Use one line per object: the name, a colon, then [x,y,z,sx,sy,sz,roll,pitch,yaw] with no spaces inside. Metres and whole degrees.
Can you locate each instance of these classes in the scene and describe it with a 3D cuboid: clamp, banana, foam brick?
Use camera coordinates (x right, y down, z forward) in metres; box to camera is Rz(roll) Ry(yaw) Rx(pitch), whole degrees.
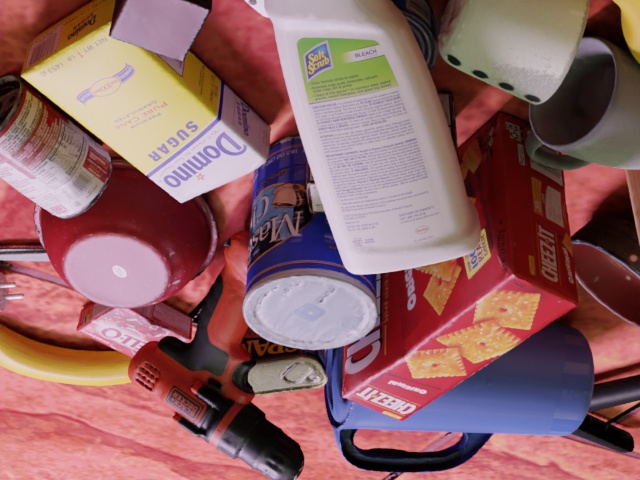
clamp: [0.263,0.190,1.166,0.210,0.036,0.164,-1,144,8]
banana: [-0.263,0.122,1.101,0.197,0.037,0.070,16,141,-17]
foam brick: [-0.099,-0.164,0.685,0.053,0.078,0.051,16,139,-21]

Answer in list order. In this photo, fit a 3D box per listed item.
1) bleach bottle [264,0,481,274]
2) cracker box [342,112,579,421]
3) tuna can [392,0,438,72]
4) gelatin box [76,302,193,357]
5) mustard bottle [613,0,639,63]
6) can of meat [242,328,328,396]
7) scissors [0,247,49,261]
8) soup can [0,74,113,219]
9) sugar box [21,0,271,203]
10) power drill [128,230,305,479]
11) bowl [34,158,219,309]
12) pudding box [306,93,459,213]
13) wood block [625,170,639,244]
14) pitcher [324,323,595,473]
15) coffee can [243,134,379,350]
bleach bottle: [0.031,-0.099,0.679,0.102,0.068,0.251,-12,122,8]
cracker box: [0.102,0.024,0.852,0.072,0.164,0.214,25,137,-24]
tuna can: [0.039,-0.140,0.745,0.086,0.033,0.086,1,143,1]
gelatin box: [-0.182,0.084,1.053,0.073,0.030,0.089,-29,132,35]
mustard bottle: [0.241,-0.157,0.694,0.096,0.058,0.191,-26,135,23]
can of meat: [-0.044,0.097,1.019,0.102,0.084,0.057,-9,141,15]
scissors: [-0.218,0.025,0.987,0.202,0.016,0.096,-10,136,14]
soup can: [-0.218,-0.070,0.822,0.069,0.068,0.102,-21,137,28]
sugar box: [-0.124,-0.101,0.795,0.093,0.048,0.176,-22,135,28]
power drill: [-0.059,0.100,0.940,0.184,0.057,0.188,33,104,8]
bowl: [-0.170,0.008,0.914,0.162,0.055,0.162,1,134,1]
pudding box: [0.046,-0.066,0.797,0.113,0.090,0.039,-3,142,6]
wood block: [0.304,0.018,0.797,0.090,0.206,0.091,25,137,-27]
pitcher: [0.128,0.134,1.018,0.242,0.145,0.149,8,142,-12]
coffee can: [-0.006,0.001,0.845,0.103,0.140,0.103,1,143,1]
